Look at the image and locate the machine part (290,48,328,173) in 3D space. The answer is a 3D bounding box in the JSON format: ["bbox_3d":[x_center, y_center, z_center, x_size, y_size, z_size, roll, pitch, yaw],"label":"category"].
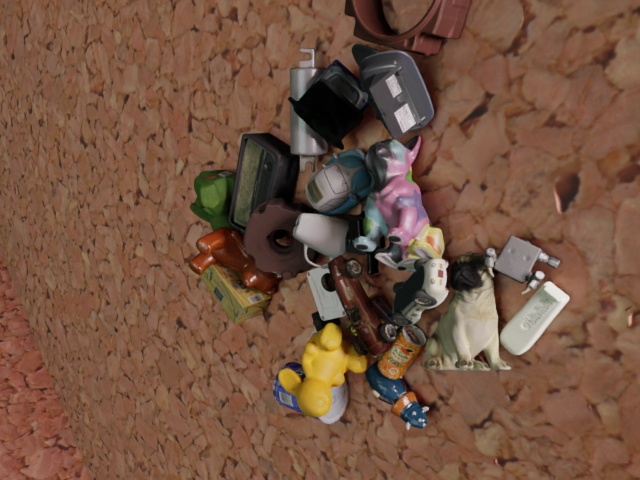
[{"bbox_3d":[-0.021,-0.256,1.077,0.079,0.079,0.243,12,107,41],"label":"machine part"}]

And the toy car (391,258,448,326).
[{"bbox_3d":[0.171,0.095,0.945,0.201,0.056,0.073,114,166,-62],"label":"toy car"}]

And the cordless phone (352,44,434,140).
[{"bbox_3d":[0.111,-0.270,0.951,0.146,0.089,0.184,55,-179,-36],"label":"cordless phone"}]

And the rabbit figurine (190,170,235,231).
[{"bbox_3d":[-0.256,-0.077,1.321,0.159,0.121,0.170,17,126,43],"label":"rabbit figurine"}]

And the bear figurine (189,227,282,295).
[{"bbox_3d":[-0.188,0.063,1.254,0.196,0.132,0.120,43,135,8],"label":"bear figurine"}]

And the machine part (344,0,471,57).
[{"bbox_3d":[0.144,-0.416,0.874,0.202,0.087,0.200,31,120,36],"label":"machine part"}]

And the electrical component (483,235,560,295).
[{"bbox_3d":[0.306,0.037,0.832,0.102,0.045,0.078,35,96,19],"label":"electrical component"}]

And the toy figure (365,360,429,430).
[{"bbox_3d":[0.154,0.306,1.056,0.064,0.057,0.155,-50,60,14],"label":"toy figure"}]

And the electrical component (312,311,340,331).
[{"bbox_3d":[0.011,0.169,1.156,0.021,0.063,0.094,-21,84,45],"label":"electrical component"}]

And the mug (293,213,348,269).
[{"bbox_3d":[-0.002,-0.003,1.074,0.081,0.107,0.109,-152,83,-82],"label":"mug"}]

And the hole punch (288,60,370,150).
[{"bbox_3d":[0.027,-0.255,1.002,0.142,0.092,0.116,39,143,-16],"label":"hole punch"}]

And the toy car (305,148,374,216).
[{"bbox_3d":[0.025,-0.106,1.052,0.162,0.103,0.109,-31,77,41],"label":"toy car"}]

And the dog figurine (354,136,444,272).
[{"bbox_3d":[0.147,-0.073,0.950,0.108,0.191,0.219,-16,54,48],"label":"dog figurine"}]

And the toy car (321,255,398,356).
[{"bbox_3d":[0.069,0.126,1.018,0.089,0.053,0.202,-34,82,44],"label":"toy car"}]

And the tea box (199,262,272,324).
[{"bbox_3d":[-0.210,0.115,1.332,0.170,0.098,0.068,49,128,26],"label":"tea box"}]

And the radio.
[{"bbox_3d":[-0.128,-0.114,1.213,0.131,0.073,0.229,33,122,35],"label":"radio"}]

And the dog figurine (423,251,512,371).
[{"bbox_3d":[0.240,0.127,0.923,0.172,0.121,0.190,-25,60,55],"label":"dog figurine"}]

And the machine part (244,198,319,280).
[{"bbox_3d":[-0.079,-0.003,1.153,0.179,0.056,0.179,4,112,9],"label":"machine part"}]

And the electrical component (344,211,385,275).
[{"bbox_3d":[0.088,0.005,1.038,0.048,0.075,0.119,7,107,42],"label":"electrical component"}]

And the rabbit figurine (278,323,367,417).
[{"bbox_3d":[-0.008,0.270,1.067,0.162,0.173,0.121,-21,126,34],"label":"rabbit figurine"}]
